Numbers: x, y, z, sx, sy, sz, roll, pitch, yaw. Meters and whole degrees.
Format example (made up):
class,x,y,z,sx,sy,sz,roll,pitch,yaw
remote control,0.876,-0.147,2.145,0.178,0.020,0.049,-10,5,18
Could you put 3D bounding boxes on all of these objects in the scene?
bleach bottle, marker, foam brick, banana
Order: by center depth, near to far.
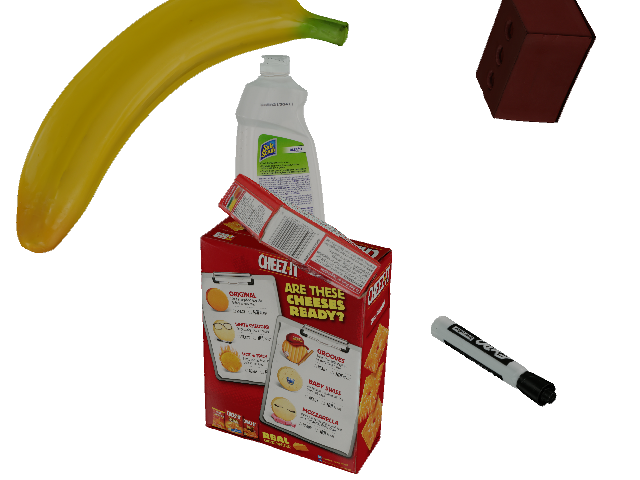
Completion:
class,x,y,z,sx,sy,sz,roll,pitch,yaw
banana,-0.078,-0.074,0.511,0.070,0.197,0.037,41,-23,25
foam brick,0.148,-0.128,0.745,0.051,0.053,0.078,0,-43,-14
marker,0.130,0.091,0.807,0.020,0.020,0.121,0,22,-40
bleach bottle,-0.039,-0.069,1.130,0.102,0.251,0.068,-6,16,-23

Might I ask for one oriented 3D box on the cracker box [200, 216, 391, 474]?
class,x,y,z,sx,sy,sz,roll,pitch,yaw
cracker box,-0.023,0.094,0.991,0.164,0.214,0.072,13,30,21

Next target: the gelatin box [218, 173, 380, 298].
class,x,y,z,sx,sy,sz,roll,pitch,yaw
gelatin box,-0.014,-0.003,0.687,0.089,0.030,0.073,31,4,-32
